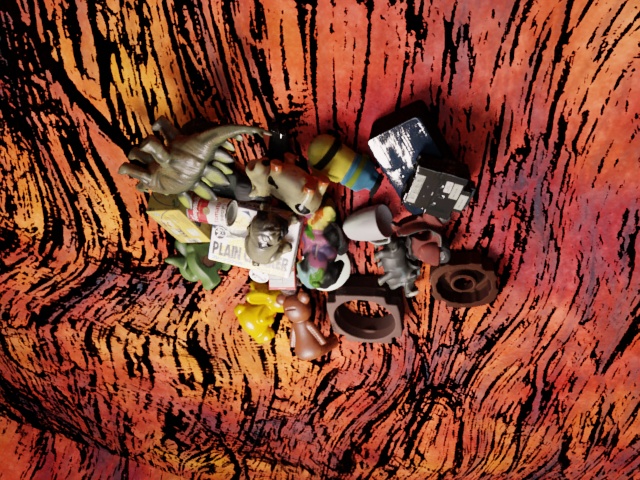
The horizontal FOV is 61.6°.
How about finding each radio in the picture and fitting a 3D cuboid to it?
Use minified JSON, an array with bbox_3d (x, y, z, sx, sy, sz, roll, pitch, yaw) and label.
[{"bbox_3d":[0.205,-0.165,1.134,0.131,0.073,0.229,-18,124,31],"label":"radio"}]

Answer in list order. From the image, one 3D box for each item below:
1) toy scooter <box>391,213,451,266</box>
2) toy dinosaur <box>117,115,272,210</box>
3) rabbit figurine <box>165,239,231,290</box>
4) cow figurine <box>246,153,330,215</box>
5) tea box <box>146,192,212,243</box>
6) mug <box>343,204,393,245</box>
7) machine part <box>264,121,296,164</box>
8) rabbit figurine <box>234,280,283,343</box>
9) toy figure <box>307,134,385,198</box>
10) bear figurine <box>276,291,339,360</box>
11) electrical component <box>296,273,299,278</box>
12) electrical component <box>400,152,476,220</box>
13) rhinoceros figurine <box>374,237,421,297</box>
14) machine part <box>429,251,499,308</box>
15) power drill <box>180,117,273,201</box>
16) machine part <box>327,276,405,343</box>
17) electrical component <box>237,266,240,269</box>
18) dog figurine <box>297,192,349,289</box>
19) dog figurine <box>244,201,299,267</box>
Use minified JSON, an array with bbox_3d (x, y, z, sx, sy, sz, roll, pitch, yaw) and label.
[{"bbox_3d":[0.236,-0.010,1.258,0.135,0.075,0.183,-7,130,4],"label":"toy scooter"},{"bbox_3d":[-0.286,-0.170,1.150,0.198,0.105,0.472,35,147,-27],"label":"toy dinosaur"},{"bbox_3d":[-0.349,0.072,1.492,0.159,0.121,0.170,34,147,-20],"label":"rabbit figurine"},{"bbox_3d":[-0.081,-0.120,1.172,0.195,0.085,0.127,33,131,20],"label":"cow figurine"},{"bbox_3d":[-0.349,-0.060,1.360,0.098,0.068,0.169,-1,152,16],"label":"tea box"},{"bbox_3d":[0.117,-0.031,1.288,0.107,0.081,0.109,-8,139,37],"label":"mug"},{"bbox_3d":[-0.092,-0.200,1.211,0.084,0.039,0.138,15,137,13],"label":"machine part"},{"bbox_3d":[-0.153,0.189,1.566,0.173,0.122,0.162,-29,111,19],"label":"rabbit figurine"},{"bbox_3d":[0.056,-0.165,1.172,0.180,0.082,0.089,27,122,-3],"label":"toy figure"},{"bbox_3d":[-0.041,0.231,1.511,0.120,0.132,0.195,-16,90,26],"label":"bear figurine"},{"bbox_3d":[-0.012,0.081,1.448,0.102,0.045,0.078,5,135,11],"label":"electrical component"},{"bbox_3d":[0.242,-0.105,1.087,0.134,0.058,0.114,17,135,-3],"label":"electrical component"},{"bbox_3d":[0.199,0.068,1.362,0.112,0.073,0.190,-14,126,14],"label":"rhinoceros figurine"},{"bbox_3d":[0.361,0.099,1.350,0.179,0.056,0.179,8,134,8],"label":"machine part"},{"bbox_3d":[-0.225,-0.181,1.246,0.232,0.086,0.207,4,141,16],"label":"power drill"},{"bbox_3d":[0.129,0.191,1.484,0.201,0.087,0.201,0,134,17],"label":"machine part"},{"bbox_3d":[-0.184,0.032,1.448,0.119,0.048,0.074,-13,128,25],"label":"electrical component"},{"bbox_3d":[-0.003,-0.004,1.280,0.109,0.191,0.219,10,150,16],"label":"dog figurine"},{"bbox_3d":[-0.129,0.005,1.215,0.121,0.190,0.172,14,105,3],"label":"dog figurine"}]
